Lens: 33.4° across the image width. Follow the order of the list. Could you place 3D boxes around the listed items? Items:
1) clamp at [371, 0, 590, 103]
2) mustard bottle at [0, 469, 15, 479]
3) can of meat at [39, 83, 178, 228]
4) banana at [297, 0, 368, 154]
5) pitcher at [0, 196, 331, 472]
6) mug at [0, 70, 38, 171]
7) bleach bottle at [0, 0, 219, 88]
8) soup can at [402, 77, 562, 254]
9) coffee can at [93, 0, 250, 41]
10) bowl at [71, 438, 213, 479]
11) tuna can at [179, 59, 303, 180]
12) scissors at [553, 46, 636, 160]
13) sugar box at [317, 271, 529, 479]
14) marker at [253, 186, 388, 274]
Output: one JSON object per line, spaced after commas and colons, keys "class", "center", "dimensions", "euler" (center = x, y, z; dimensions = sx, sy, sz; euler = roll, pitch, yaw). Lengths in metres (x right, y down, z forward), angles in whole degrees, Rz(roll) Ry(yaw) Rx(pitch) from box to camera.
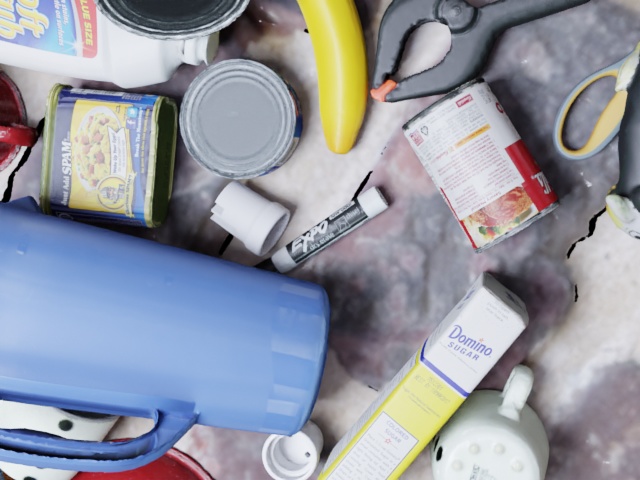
{"class": "clamp", "center": [0.106, -0.155, 0.738], "dimensions": [0.120, 0.039, 0.171], "euler": [37, 103, 12]}
{"class": "mustard bottle", "center": [-0.265, 0.183, 0.801], "dimensions": [0.058, 0.096, 0.191], "euler": [-24, 90, 9]}
{"class": "can of meat", "center": [-0.154, -0.060, 0.783], "dimensions": [0.084, 0.057, 0.102], "euler": [6, 95, 8]}
{"class": "banana", "center": [-0.006, -0.161, 0.761], "dimensions": [0.070, 0.037, 0.198], "euler": [-30, 87, 30]}
{"class": "pitcher", "center": [-0.122, 0.070, 0.721], "dimensions": [0.242, 0.145, 0.149], "euler": [12, 100, -7]}
{"class": "mug", "center": [-0.267, -0.087, 0.788], "dimensions": [0.117, 0.081, 0.093], "euler": [16, 97, 9]}
{"class": "bleach bottle", "center": [-0.193, -0.173, 0.771], "dimensions": [0.251, 0.068, 0.102], "euler": [13, 95, 11]}
{"class": "soup can", "center": [0.109, -0.051, 0.730], "dimensions": [0.068, 0.068, 0.102], "euler": [-32, 88, 11]}
{"class": "coffee can", "center": [-0.100, -0.219, 0.703], "dimensions": [0.103, 0.102, 0.140], "euler": [-12, 62, 11]}
{"class": "bowl", "center": [-0.147, 0.235, 0.804], "dimensions": [0.162, 0.055, 0.162], "euler": [1, 94, 11]}
{"class": "tuna can", "center": [-0.056, -0.087, 0.774], "dimensions": [0.086, 0.033, 0.086], "euler": [1, 94, 10]}
{"class": "scissors", "center": [0.243, -0.125, 0.726], "dimensions": [0.096, 0.016, 0.202], "euler": [41, 100, 3]}
{"class": "sugar box", "center": [0.073, 0.105, 0.735], "dimensions": [0.048, 0.093, 0.176], "euler": [41, 100, 4]}
{"class": "marker", "center": [-0.005, 0.001, 0.779], "dimensions": [0.121, 0.020, 0.020], "euler": [-33, 88, 11]}
